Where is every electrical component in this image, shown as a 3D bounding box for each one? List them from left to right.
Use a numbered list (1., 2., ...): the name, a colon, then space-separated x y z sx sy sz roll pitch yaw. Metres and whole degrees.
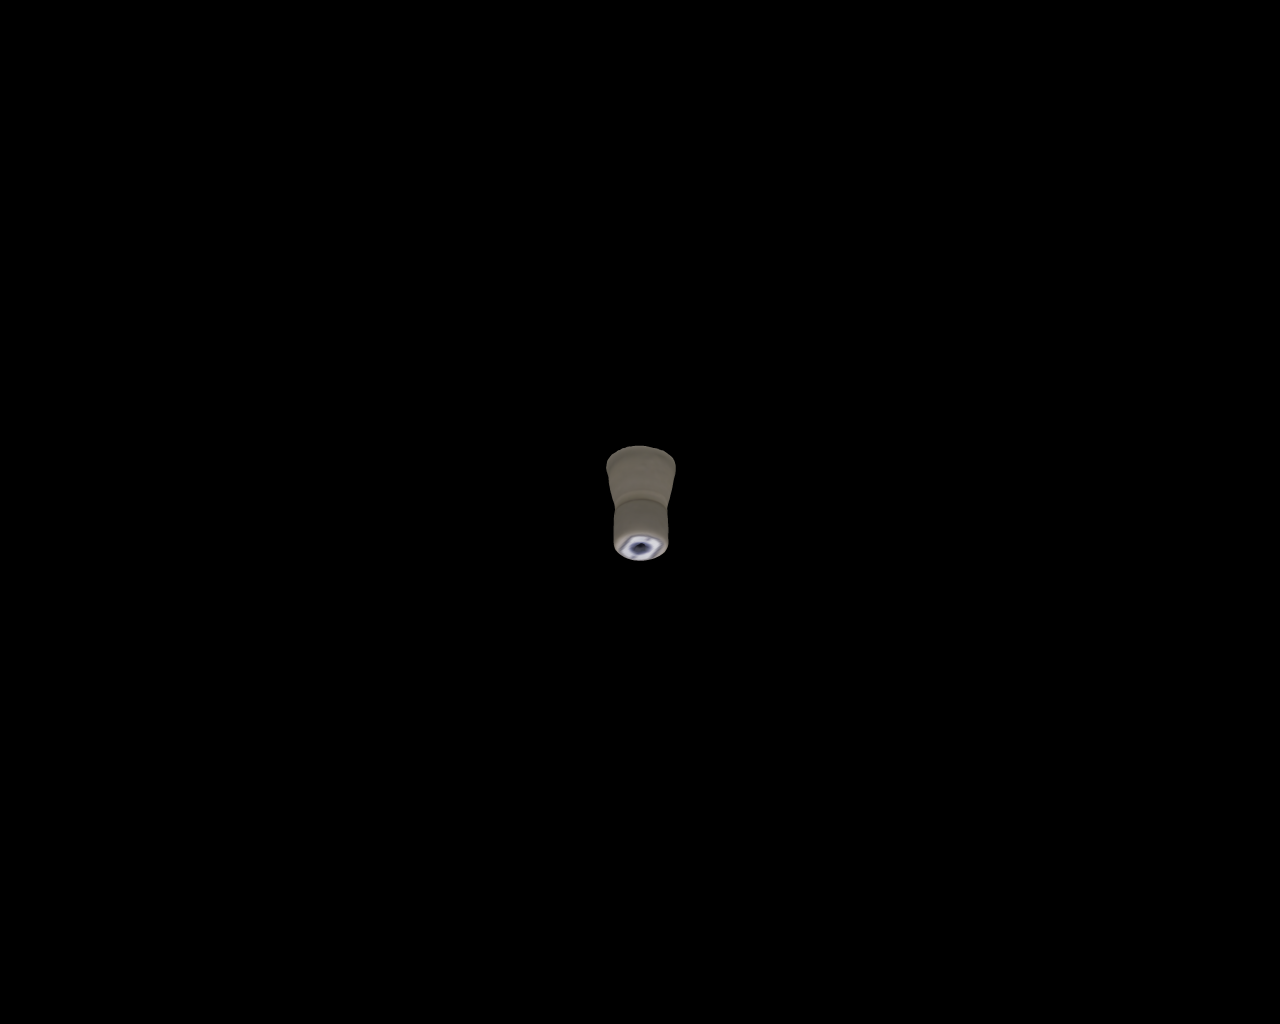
1. electrical component: 0.001 -0.003 0.650 0.044 0.065 0.044 0 -36 0
